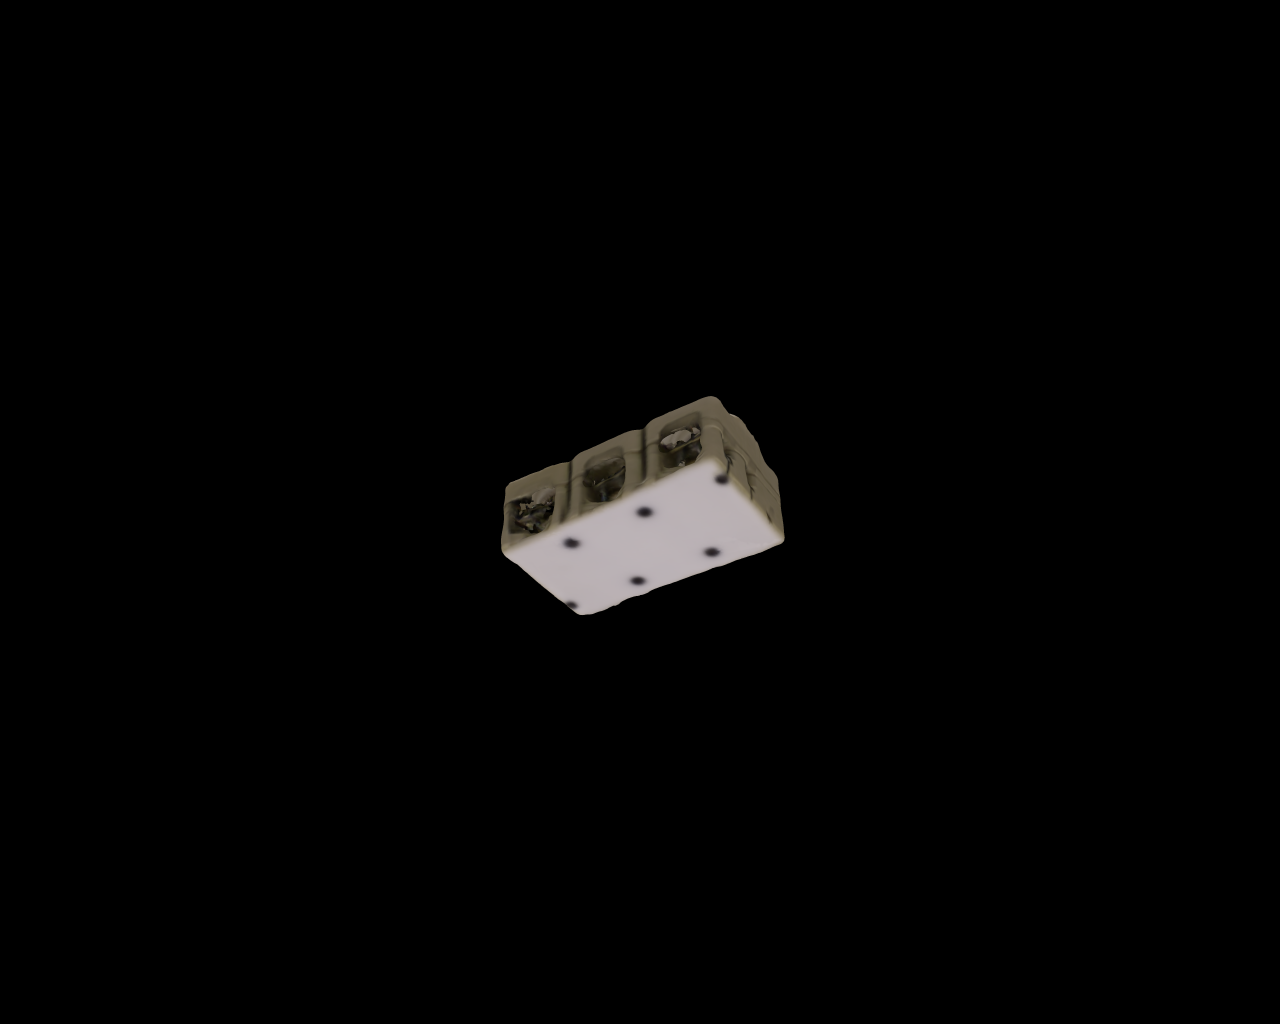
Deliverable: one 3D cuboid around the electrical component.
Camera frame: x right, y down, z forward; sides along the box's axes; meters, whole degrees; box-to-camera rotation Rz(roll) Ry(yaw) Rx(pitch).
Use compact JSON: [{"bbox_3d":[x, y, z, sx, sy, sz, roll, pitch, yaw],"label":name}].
[{"bbox_3d":[0.001,-0.003,0.650,0.150,0.062,0.089,-21,-45,24],"label":"electrical component"}]
